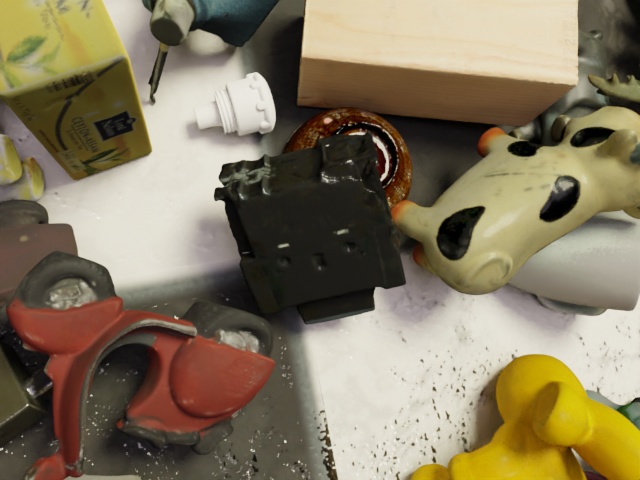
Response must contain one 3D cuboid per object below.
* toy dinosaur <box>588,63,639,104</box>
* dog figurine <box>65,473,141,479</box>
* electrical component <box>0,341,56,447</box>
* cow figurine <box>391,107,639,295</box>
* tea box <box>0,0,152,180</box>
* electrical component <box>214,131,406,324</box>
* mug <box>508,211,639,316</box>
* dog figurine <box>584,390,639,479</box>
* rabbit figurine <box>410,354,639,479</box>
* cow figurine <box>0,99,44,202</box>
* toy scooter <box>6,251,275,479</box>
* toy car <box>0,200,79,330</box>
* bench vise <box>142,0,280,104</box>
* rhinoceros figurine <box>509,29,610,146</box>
[{"bbox_3d":[0.420,-0.221,0.536,0.198,0.105,0.471,47,61,4],"label":"toy dinosaur"},{"bbox_3d":[-0.162,0.264,0.336,0.172,0.121,0.190,-3,96,-11],"label":"dog figurine"},{"bbox_3d":[-0.221,0.117,0.363,0.078,0.045,0.102,39,69,24],"label":"electrical component"},{"bbox_3d":[0.165,-0.033,0.403,0.195,0.127,0.085,-37,127,-5],"label":"cow figurine"},{"bbox_3d":[-0.163,-0.110,0.345,0.068,0.169,0.098,-24,90,-14],"label":"tea box"},{"bbox_3d":[-0.001,-0.001,0.392,0.115,0.058,0.134,-13,123,10],"label":"electrical component"},{"bbox_3d":[0.210,0.020,0.462,0.107,0.109,0.081,8,51,22],"label":"mug"},{"bbox_3d":[0.301,0.187,0.390,0.191,0.219,0.108,13,82,-11],"label":"dog figurine"},{"bbox_3d":[0.157,0.158,0.407,0.122,0.162,0.173,28,58,2],"label":"rabbit figurine"},{"bbox_3d":[-0.263,-0.102,0.374,0.098,0.068,0.167,-14,84,-9],"label":"cow figurine"},{"bbox_3d":[-0.118,0.096,0.354,0.183,0.075,0.135,23,72,-31],"label":"toy scooter"},{"bbox_3d":[-0.266,0.034,0.358,0.202,0.053,0.089,-15,66,-16],"label":"toy car"},{"bbox_3d":[-0.139,-0.248,0.388,0.240,0.129,0.223,23,68,-27],"label":"bench vise"},{"bbox_3d":[0.238,-0.100,0.498,0.112,0.073,0.190,-1,80,-25],"label":"rhinoceros figurine"}]
